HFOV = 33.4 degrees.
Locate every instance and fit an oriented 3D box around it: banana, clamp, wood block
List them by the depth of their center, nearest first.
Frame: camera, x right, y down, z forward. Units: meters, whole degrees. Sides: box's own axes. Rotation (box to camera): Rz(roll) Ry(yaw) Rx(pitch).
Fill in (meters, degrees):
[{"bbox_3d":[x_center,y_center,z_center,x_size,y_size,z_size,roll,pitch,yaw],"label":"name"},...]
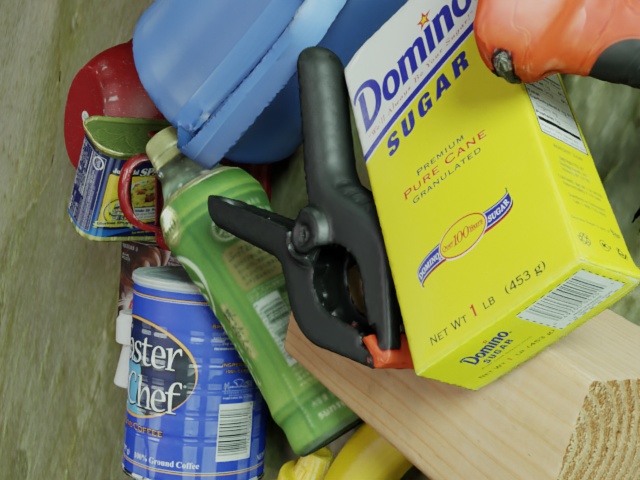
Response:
[{"bbox_3d":[0.078,0.060,0.532,0.206,0.090,0.090,34,116,50],"label":"wood block"},{"bbox_3d":[-0.004,0.001,0.537,0.120,0.039,0.171,-50,49,41],"label":"clamp"},{"bbox_3d":[0.018,0.166,0.618,0.198,0.037,0.070,-60,26,5],"label":"banana"}]

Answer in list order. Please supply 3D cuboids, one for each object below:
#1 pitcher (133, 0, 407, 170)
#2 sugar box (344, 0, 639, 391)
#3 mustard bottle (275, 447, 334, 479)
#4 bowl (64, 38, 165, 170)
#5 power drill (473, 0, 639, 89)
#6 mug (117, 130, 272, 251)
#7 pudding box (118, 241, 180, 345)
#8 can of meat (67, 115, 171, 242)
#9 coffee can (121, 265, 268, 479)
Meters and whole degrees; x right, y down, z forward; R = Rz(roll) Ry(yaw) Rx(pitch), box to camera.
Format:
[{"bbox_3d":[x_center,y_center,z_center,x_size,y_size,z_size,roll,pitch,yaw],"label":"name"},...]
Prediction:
[{"bbox_3d":[-0.002,-0.152,0.617,0.243,0.144,0.149,-41,66,43],"label":"pitcher"},{"bbox_3d":[0.066,-0.035,0.464,0.093,0.048,0.176,-41,48,35],"label":"sugar box"},{"bbox_3d":[-0.026,0.217,0.703,0.096,0.058,0.192,46,126,51],"label":"mustard bottle"},{"bbox_3d":[-0.184,-0.105,0.945,0.162,0.055,0.162,-3,87,55],"label":"bowl"},{"bbox_3d":[0.159,-0.109,0.376,0.188,0.057,0.184,14,92,18],"label":"power drill"},{"bbox_3d":[-0.086,-0.034,0.752,0.093,0.117,0.081,18,108,55],"label":"mug"},{"bbox_3d":[-0.124,0.050,0.866,0.114,0.039,0.090,12,98,54],"label":"pudding box"},{"bbox_3d":[-0.143,-0.047,0.845,0.057,0.101,0.084,50,130,43],"label":"can of meat"},{"bbox_3d":[-0.085,0.093,0.753,0.103,0.102,0.140,11,98,55],"label":"coffee can"}]
